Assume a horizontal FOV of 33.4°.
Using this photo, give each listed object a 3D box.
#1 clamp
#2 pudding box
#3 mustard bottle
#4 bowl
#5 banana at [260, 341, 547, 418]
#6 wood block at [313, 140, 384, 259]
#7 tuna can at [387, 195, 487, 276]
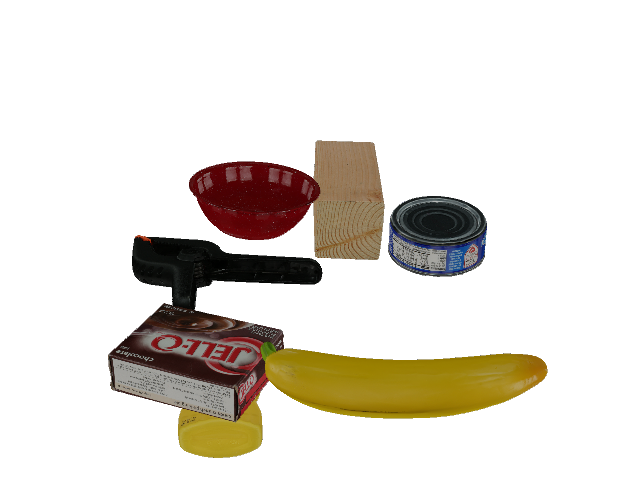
[{"bbox_3d":[-0.126,0.030,1.037,0.210,0.036,0.164,13,21,40],"label":"clamp"},{"bbox_3d":[-0.097,0.095,0.844,0.114,0.039,0.090,9,26,19],"label":"pudding box"},{"bbox_3d":[-0.120,0.182,1.288,0.096,0.058,0.191,-3,27,-3],"label":"mustard bottle"},{"bbox_3d":[-0.083,-0.044,1.315,0.162,0.055,0.162,4,25,-2],"label":"bowl"},{"bbox_3d":[0.045,0.088,0.693,0.198,0.037,0.069,4,32,15],"label":"banana"},{"bbox_3d":[0.037,-0.061,1.521,0.091,0.090,0.206,2,28,-3],"label":"wood block"},{"bbox_3d":[0.102,-0.005,0.933,0.086,0.034,0.086,0,31,0],"label":"tuna can"}]
